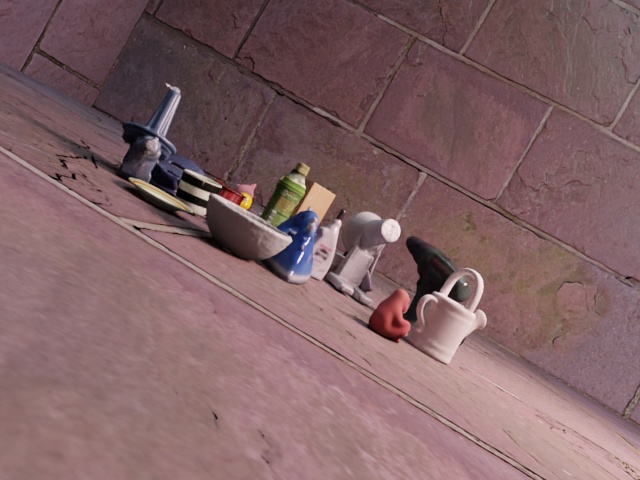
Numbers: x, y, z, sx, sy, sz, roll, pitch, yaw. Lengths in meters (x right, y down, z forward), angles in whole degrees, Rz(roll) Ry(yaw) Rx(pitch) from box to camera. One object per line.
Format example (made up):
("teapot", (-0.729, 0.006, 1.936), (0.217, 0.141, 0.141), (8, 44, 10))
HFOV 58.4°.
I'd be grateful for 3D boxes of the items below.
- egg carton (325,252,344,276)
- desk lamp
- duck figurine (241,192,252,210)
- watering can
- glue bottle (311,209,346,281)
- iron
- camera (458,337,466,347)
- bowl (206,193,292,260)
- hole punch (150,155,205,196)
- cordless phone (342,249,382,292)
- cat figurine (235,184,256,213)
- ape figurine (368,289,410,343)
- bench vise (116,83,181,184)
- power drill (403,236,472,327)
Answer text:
("egg carton", (0.031, 0.066, 1.534), (0.151, 0.069, 0.107), (28, 3, -46))
("desk lamp", (0.112, 0.034, 1.434), (0.118, 0.213, 0.203), (29, 2, -18))
("duck figurine", (-0.211, -0.084, 1.534), (0.077, 0.086, 0.105), (32, 3, 36))
("watering can", (0.272, 0.149, 1.182), (0.100, 0.194, 0.174), (32, 3, 36))
("glue bottle", (0.012, 0.005, 1.320), (0.078, 0.173, 0.037), (29, 3, -31))
("iron", (-0.041, 0.000, 1.148), (0.119, 0.141, 0.258), (30, 2, -10))
("camera", (0.316, 0.217, 1.454), (0.137, 0.101, 0.143), (29, 2, -19))
("bowl", (-0.138, -0.012, 1.019), (0.167, 0.075, 0.167), (30, 2, -1))
("hole punch", (-0.344, -0.155, 1.361), (0.108, 0.091, 0.101), (30, 2, 12))
("cordless phone", (0.129, 0.049, 1.680), (0.094, 0.185, 0.147), (29, 2, -25))
("cat figurine", (-0.235, -0.128, 1.794), (0.067, 0.118, 0.127), (29, 3, -32))
("ape figurine", (0.135, 0.135, 1.062), (0.076, 0.092, 0.077), (29, 3, -32))
("bench vise", (-0.338, -0.219, 1.204), (0.122, 0.220, 0.206), (28, 3, -41))
("power drill", (0.242, 0.115, 1.368), (0.076, 0.208, 0.228), (28, 3, -42))
